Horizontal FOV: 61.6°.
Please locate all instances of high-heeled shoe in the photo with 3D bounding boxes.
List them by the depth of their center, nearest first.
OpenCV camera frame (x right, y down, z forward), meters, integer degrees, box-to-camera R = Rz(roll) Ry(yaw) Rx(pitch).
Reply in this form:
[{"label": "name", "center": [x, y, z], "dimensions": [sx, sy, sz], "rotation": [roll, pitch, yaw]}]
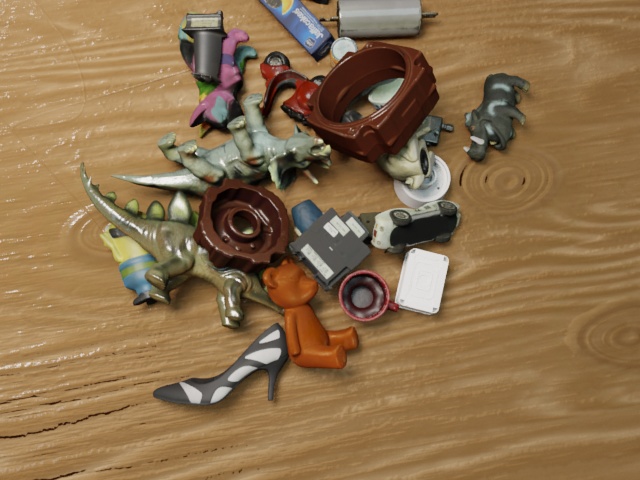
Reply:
[{"label": "high-heeled shoe", "center": [-0.180, 0.226, 0.991], "dimensions": [0.249, 0.086, 0.145], "rotation": [0, 77, -5]}]

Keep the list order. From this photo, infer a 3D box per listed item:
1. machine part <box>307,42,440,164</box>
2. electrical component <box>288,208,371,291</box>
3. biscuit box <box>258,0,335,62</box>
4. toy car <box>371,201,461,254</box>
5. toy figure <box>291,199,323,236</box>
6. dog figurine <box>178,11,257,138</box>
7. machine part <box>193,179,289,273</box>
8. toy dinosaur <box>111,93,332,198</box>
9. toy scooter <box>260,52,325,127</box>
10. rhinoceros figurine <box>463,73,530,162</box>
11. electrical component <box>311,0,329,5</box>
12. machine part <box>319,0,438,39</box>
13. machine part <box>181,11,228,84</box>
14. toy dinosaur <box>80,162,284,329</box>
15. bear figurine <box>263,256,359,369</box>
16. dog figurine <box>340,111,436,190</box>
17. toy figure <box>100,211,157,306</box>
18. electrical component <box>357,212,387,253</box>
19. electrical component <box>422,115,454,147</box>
[{"label": "machine part", "center": [0.089, -0.248, 0.952], "dimensions": [0.201, 0.087, 0.202], "rotation": [-52, 45, -6]}, {"label": "electrical component", "center": [0.025, 0.010, 0.985], "dimensions": [0.134, 0.058, 0.115], "rotation": [-40, 92, -15]}, {"label": "biscuit box", "center": [-0.056, -0.464, 1.112], "dimensions": [0.059, 0.063, 0.203], "rotation": [-44, 83, 10]}, {"label": "toy car", "center": [0.184, -0.027, 1.009], "dimensions": [0.202, 0.056, 0.073], "rotation": [-12, 123, -30]}, {"label": "toy figure", "center": [-0.001, -0.004, 1.039], "dimensions": [0.064, 0.058, 0.154], "rotation": [-31, 85, 24]}, {"label": "dog figurine", "center": [-0.225, -0.320, 1.072], "dimensions": [0.192, 0.108, 0.219], "rotation": [22, 83, 3]}, {"label": "machine part", "center": [-0.139, -0.025, 0.965], "dimensions": [0.179, 0.056, 0.179], "rotation": [14, 57, -23]}, {"label": "toy dinosaur", "center": [-0.173, -0.142, 1.029], "dimensions": [0.405, 0.192, 0.131], "rotation": [-19, 36, 13]}, {"label": "toy scooter", "center": [-0.059, -0.286, 1.081], "dimensions": [0.184, 0.075, 0.135], "rotation": [32, 81, 8]}, {"label": "rhinoceros figurine", "center": [0.349, -0.247, 1.075], "dimensions": [0.112, 0.073, 0.190], "rotation": [18, 80, 2]}, {"label": "electrical component", "center": [0.006, -0.542, 1.139], "dimensions": [0.119, 0.047, 0.074], "rotation": [9, 81, 3]}, {"label": "machine part", "center": [0.120, -0.458, 1.110], "dimensions": [0.243, 0.079, 0.079], "rotation": [-3, 80, 0]}, {"label": "machine part", "center": [-0.215, -0.361, 1.007], "dimensions": [0.084, 0.039, 0.138], "rotation": [-4, 83, -4]}, {"label": "toy dinosaur", "center": [-0.242, 0.020, 0.982], "dimensions": [0.471, 0.105, 0.198], "rotation": [29, 56, -16]}, {"label": "bear figurine", "center": [-0.019, 0.125, 0.970], "dimensions": [0.132, 0.120, 0.195], "rotation": [-8, 98, 22]}, {"label": "dog figurine", "center": [0.112, -0.169, 1.026], "dimensions": [0.191, 0.121, 0.172], "rotation": [-7, 58, 30]}, {"label": "toy figure", "center": [-0.344, 0.031, 1.022], "dimensions": [0.089, 0.082, 0.180], "rotation": [-24, 79, 0]}, {"label": "electrical component", "center": [0.103, -0.012, 1.051], "dimensions": [0.102, 0.045, 0.078], "rotation": [-8, 52, -4]}, {"label": "electrical component", "center": [0.224, -0.221, 1.096], "dimensions": [0.094, 0.021, 0.063], "rotation": [10, 81, 1]}]
